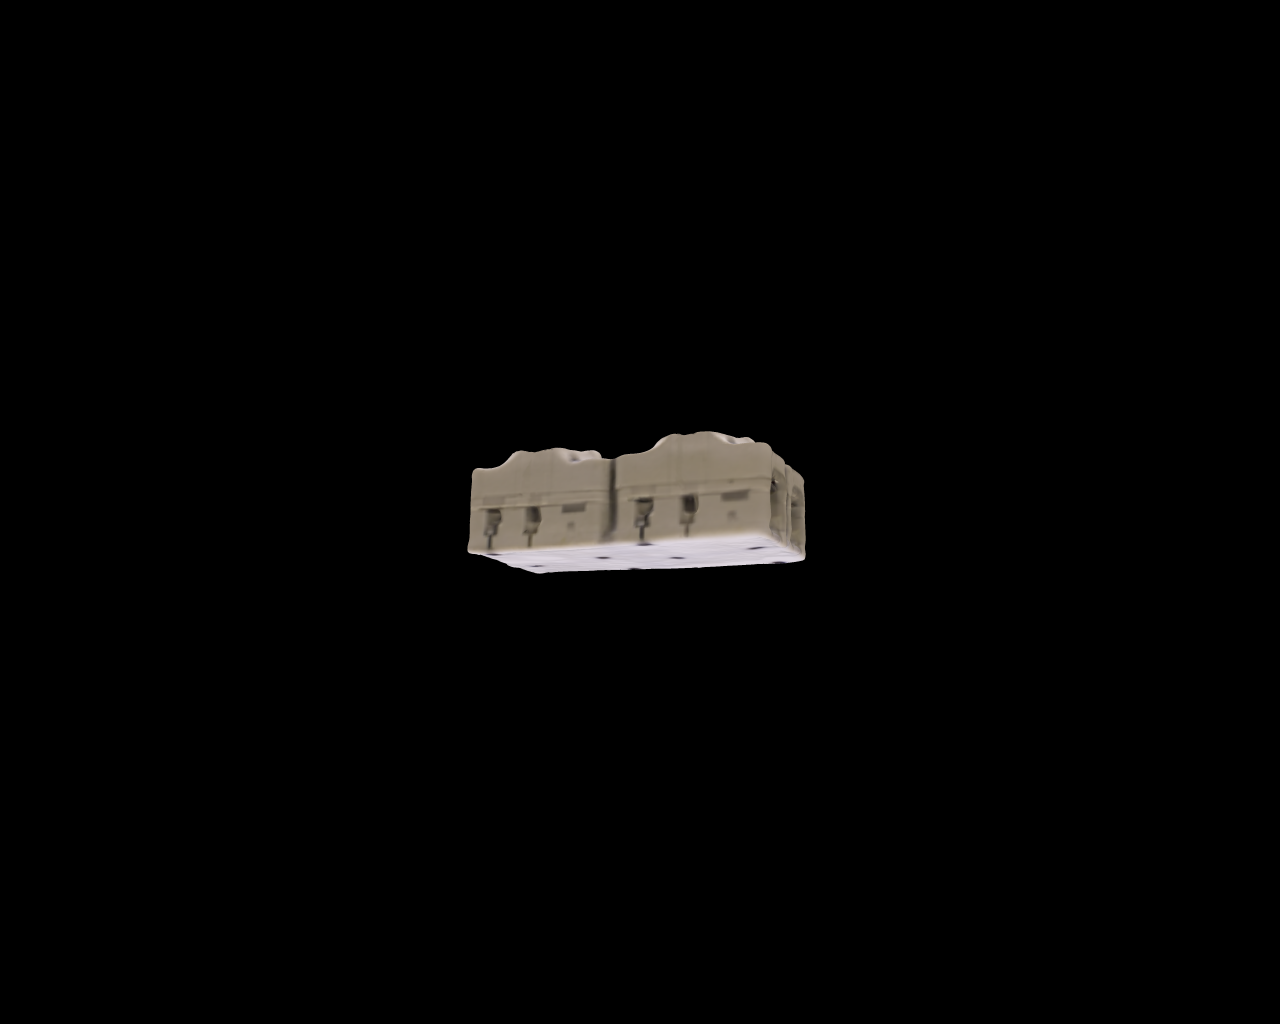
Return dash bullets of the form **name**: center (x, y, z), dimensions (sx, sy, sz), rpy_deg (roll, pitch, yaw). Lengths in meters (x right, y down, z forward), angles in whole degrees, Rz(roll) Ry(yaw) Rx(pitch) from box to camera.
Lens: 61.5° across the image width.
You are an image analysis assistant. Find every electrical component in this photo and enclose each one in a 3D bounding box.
- **electrical component**: center (0.001, -0.003, 0.650), dimensions (0.186, 0.060, 0.105), rpy_deg (-4, -11, 20)
